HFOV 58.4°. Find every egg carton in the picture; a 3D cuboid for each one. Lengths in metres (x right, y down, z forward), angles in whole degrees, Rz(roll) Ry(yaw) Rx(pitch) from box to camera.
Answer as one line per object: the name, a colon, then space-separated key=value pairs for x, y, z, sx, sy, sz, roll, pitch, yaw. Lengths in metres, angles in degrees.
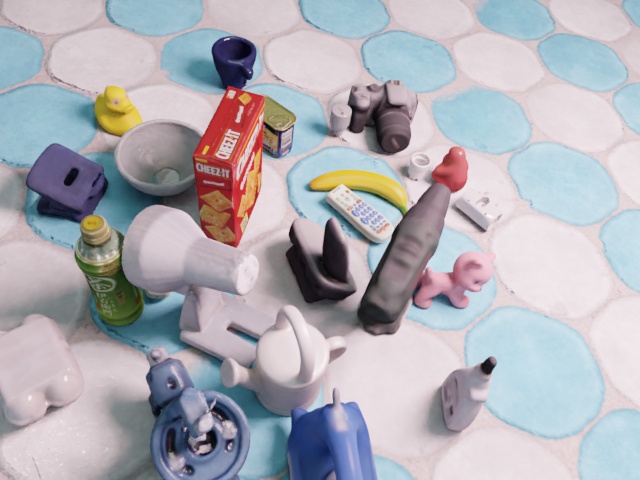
egg carton: x=-0.397 y=0.177 z=0.794 sx=0.107 sy=0.069 sz=0.150 roll=-29 pitch=63 yaw=-25

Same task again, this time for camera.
camera: x=0.131 y=-0.251 z=1.155 sx=0.143 sy=0.101 sz=0.137 roll=3 pitch=55 yaw=-6

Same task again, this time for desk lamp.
desk lamp: x=-0.164 y=0.064 z=0.819 sx=0.203 sy=0.213 sz=0.118 roll=24 pitch=55 yaw=9

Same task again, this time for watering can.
watering can: x=-0.044 y=0.164 z=0.777 sx=0.173 sy=0.194 sz=0.100 roll=-35 pitch=66 yaw=-28

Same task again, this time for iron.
iron: x=0.031 y=0.318 z=0.712 sx=0.119 sy=0.141 sz=0.258 roll=-5 pitch=56 yaw=-11

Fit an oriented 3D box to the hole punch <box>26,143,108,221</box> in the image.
hole punch: x=-0.425 y=-0.100 z=0.973 sx=0.101 sy=0.091 sz=0.108 roll=12 pitch=54 yaw=1

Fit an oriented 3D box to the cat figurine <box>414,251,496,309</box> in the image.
cat figurine: x=0.225 y=0.057 z=0.940 sx=0.128 sy=0.118 sz=0.067 roll=-1 pitch=55 yaw=-9

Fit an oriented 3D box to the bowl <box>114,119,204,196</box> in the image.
bowl: x=-0.277 y=-0.136 z=1.030 sx=0.167 sy=0.075 sz=0.167 roll=4 pitch=54 yaw=-5

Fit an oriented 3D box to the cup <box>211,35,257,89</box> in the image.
cup: x=-0.170 y=-0.350 z=1.185 sx=0.092 sy=0.095 sz=0.117 roll=-26 pitch=62 yaw=-23

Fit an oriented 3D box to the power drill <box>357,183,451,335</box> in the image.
power drill: x=0.123 y=0.047 z=0.876 sx=0.075 sy=0.208 sz=0.230 roll=25 pitch=55 yaw=10

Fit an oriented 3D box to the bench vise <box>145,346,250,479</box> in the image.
bench vise: x=-0.173 y=0.217 z=0.705 sx=0.207 sy=0.220 sz=0.122 roll=36 pitch=58 yaw=17

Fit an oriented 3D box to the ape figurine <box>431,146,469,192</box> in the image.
ape figurine: x=0.257 y=-0.144 z=1.102 sx=0.078 sy=0.092 sz=0.076 roll=-10 pitch=57 yaw=-15

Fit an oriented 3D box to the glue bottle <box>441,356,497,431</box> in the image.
glue bottle: x=0.211 y=0.204 z=0.799 sx=0.037 sy=0.173 sz=0.078 roll=6 pitch=54 yaw=-4

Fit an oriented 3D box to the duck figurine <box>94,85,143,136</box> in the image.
duck figurine: x=-0.389 y=-0.258 z=1.093 sx=0.104 sy=0.086 sz=0.078 roll=35 pitch=58 yaw=16

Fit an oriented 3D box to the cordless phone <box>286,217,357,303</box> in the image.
cordless phone: x=0.008 y=0.003 z=0.905 sx=0.094 sy=0.185 sz=0.147 roll=-19 pitch=59 yaw=-20
